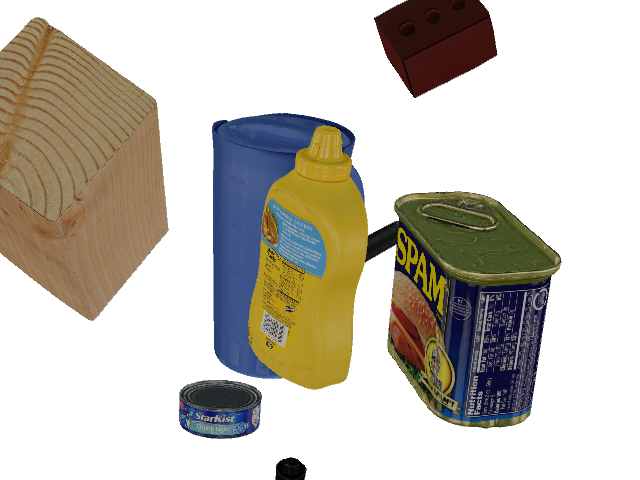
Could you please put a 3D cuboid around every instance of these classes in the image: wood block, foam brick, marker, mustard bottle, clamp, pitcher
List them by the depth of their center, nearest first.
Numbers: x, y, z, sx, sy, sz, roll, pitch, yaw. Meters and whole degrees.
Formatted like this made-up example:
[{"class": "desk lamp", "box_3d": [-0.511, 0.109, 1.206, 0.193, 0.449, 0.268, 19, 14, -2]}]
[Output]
[{"class": "wood block", "box_3d": [-0.159, -0.034, 0.668, 0.090, 0.090, 0.206, 36, -19, 7]}, {"class": "marker", "box_3d": [-0.023, 0.186, 0.681, 0.020, 0.121, 0.020, 5, 32, -3]}, {"class": "mustard bottle", "box_3d": [-0.007, 0.008, 0.797, 0.058, 0.192, 0.096, -10, 29, -35]}, {"class": "foam brick", "box_3d": [0.091, -0.160, 0.838, 0.078, 0.053, 0.051, -28, -33, 0]}, {"class": "pitcher", "box_3d": [-0.036, 0.009, 1.018, 0.145, 0.243, 0.149, 5, 21, 1]}, {"class": "clamp", "box_3d": [0.025, 0.023, 1.229, 0.120, 0.039, 0.171, -6, 35, 28]}]

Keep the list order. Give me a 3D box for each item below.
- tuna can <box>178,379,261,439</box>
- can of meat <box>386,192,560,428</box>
[{"class": "tuna can", "box_3d": [-0.105, 0.175, 1.110, 0.086, 0.034, 0.086, 4, 12, -1]}, {"class": "can of meat", "box_3d": [0.071, 0.032, 0.529, 0.057, 0.084, 0.102, -3, 24, -15]}]
